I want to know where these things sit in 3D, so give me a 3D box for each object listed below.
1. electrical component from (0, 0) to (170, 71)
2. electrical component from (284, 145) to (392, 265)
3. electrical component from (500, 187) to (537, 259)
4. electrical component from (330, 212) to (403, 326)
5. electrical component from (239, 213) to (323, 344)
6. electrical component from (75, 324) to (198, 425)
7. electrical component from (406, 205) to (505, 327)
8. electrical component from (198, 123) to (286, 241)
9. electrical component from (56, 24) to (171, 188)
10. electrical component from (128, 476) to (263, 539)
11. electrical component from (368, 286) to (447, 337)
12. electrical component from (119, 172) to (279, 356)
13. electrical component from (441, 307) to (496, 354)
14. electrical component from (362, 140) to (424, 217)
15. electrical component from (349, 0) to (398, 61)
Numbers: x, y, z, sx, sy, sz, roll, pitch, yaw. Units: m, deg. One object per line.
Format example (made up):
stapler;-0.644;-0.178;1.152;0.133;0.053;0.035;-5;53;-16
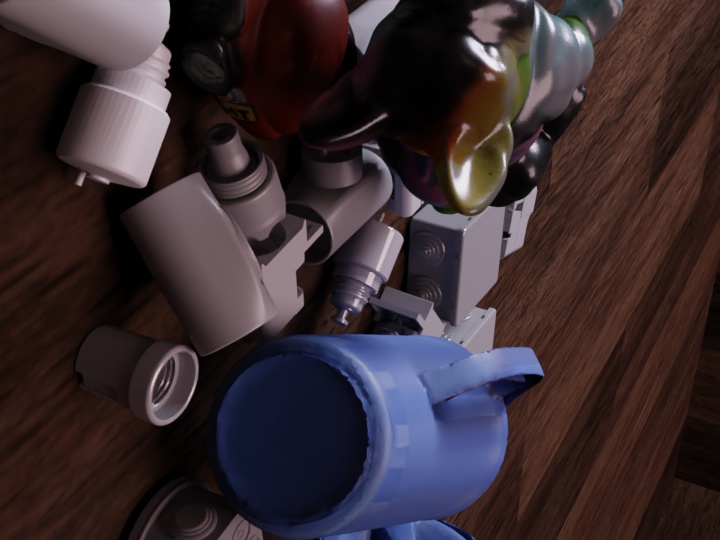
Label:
electrical component;-0.107;-0.125;0.410;0.077;0.044;0.079;18;88;-66
electrical component;-0.017;-0.055;0.650;0.077;0.044;0.079;-46;144;-47
electrical component;0.120;-0.062;0.938;0.056;0.050;0.089;-24;126;-60
electrical component;0.000;0.000;0.728;0.078;0.040;0.040;-68;156;-13
electrical component;-0.058;0.003;0.602;0.081;0.042;0.063;-49;150;-42
electrical component;-0.108;0.049;0.517;0.040;0.046;0.040;-45;144;-47
electrical component;0.077;-0.016;0.875;0.100;0.048;0.099;-42;141;-50
electrical component;-0.064;-0.047;0.554;0.043;0.043;0.062;-57;150;-32
electrical component;-0.101;-0.071;0.462;0.040;0.040;0.078;32;76;-65
electrical component;-0.095;0.162;0.612;0.080;0.051;0.080;-45;143;-48
electrical component;0.031;0.054;0.830;0.063;0.042;0.081;-65;154;-14
electrical component;-0.079;-0.003;0.527;0.044;0.077;0.079;-30;-175;-12
electrical component;0.076;0.083;0.937;0.100;0.048;0.099;-42;141;-50
electrical component;0.031;-0.085;0.728;0.089;0.050;0.055;-48;146;-46
electrical component;0.006;-0.121;0.659;0.077;0.043;0.079;-48;146;-45
